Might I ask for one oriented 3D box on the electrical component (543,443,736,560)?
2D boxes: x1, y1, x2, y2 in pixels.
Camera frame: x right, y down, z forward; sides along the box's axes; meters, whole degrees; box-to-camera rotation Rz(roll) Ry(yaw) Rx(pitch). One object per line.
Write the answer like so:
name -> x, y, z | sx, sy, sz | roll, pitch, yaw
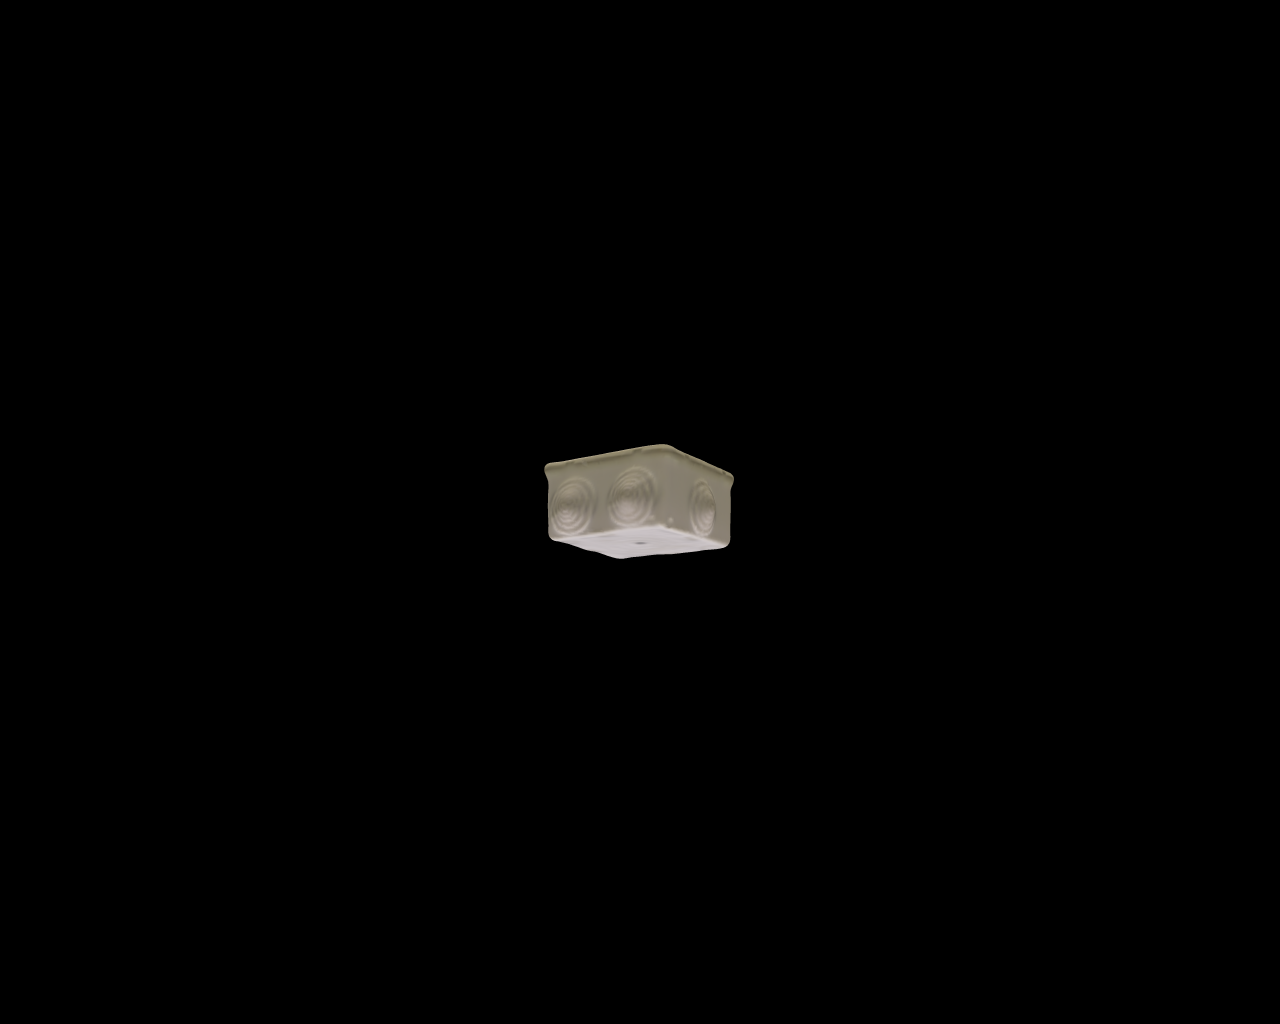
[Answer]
electrical component -> 0.001, -0.003, 0.650 | 0.099, 0.048, 0.100 | -7, -14, 30
